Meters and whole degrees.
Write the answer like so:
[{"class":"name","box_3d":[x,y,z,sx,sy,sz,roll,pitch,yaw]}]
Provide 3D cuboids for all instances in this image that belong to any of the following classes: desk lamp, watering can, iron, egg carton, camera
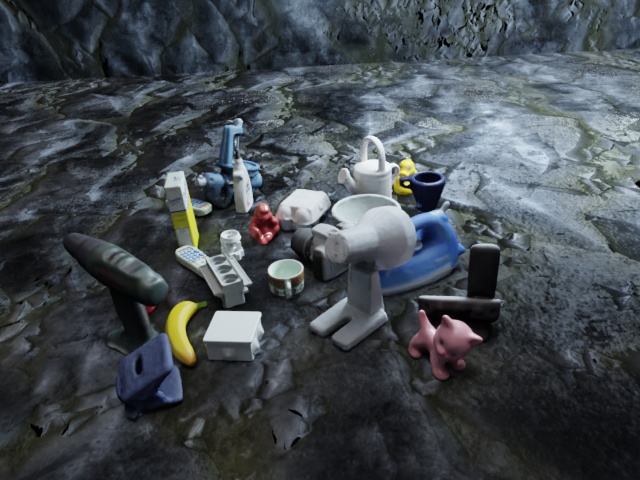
[{"class":"desk lamp","box_3d":[0.080,0.059,1.058,0.117,0.214,0.204,22,38,37]},{"class":"watering can","box_3d":[0.130,-0.171,1.479,0.100,0.194,0.173,19,37,35]},{"class":"iron","box_3d":[0.184,0.016,1.195,0.259,0.141,0.118,-22,34,-29]},{"class":"egg carton","box_3d":[-0.040,-0.076,1.458,0.107,0.069,0.150,9,32,22]},{"class":"camera","box_3d":[0.012,0.005,1.277,0.136,0.101,0.143,22,38,38]}]

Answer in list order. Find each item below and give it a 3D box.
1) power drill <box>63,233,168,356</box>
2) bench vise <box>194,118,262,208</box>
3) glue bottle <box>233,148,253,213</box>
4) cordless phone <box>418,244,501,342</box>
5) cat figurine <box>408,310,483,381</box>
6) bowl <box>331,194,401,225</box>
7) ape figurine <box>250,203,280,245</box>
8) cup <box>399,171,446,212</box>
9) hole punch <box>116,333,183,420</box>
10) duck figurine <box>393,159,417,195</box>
[{"class":"power drill","box_3d":[-0.364,0.101,1.039,0.228,0.209,0.076,14,34,28]},{"class":"bench vise","box_3d":[-0.246,-0.208,1.563,0.121,0.220,0.208,10,32,23]},{"class":"glue bottle","box_3d":[-0.211,-0.162,1.525,0.037,0.173,0.078,0,30,6]},{"class":"cordless phone","box_3d":[0.251,0.082,1.026,0.147,0.185,0.094,0,30,7]},{"class":"cat figurine","box_3d":[0.206,0.164,0.955,0.067,0.118,0.127,-20,33,-26]},{"class":"bowl","box_3d":[0.112,-0.044,1.379,0.167,0.075,0.167,-3,29,2]},{"class":"ape figurine","box_3d":[-0.138,-0.046,1.393,0.078,0.092,0.076,-14,31,-17]},{"class":"cup","box_3d":[0.262,-0.120,1.476,0.117,0.095,0.092,3,30,12]},{"class":"hole punch","box_3d":[-0.284,0.220,0.938,0.101,0.091,0.108,-13,31,-15]},{"class":"duck figurine","box_3d":[0.245,-0.184,1.600,0.077,0.086,0.105,13,33,27]}]
